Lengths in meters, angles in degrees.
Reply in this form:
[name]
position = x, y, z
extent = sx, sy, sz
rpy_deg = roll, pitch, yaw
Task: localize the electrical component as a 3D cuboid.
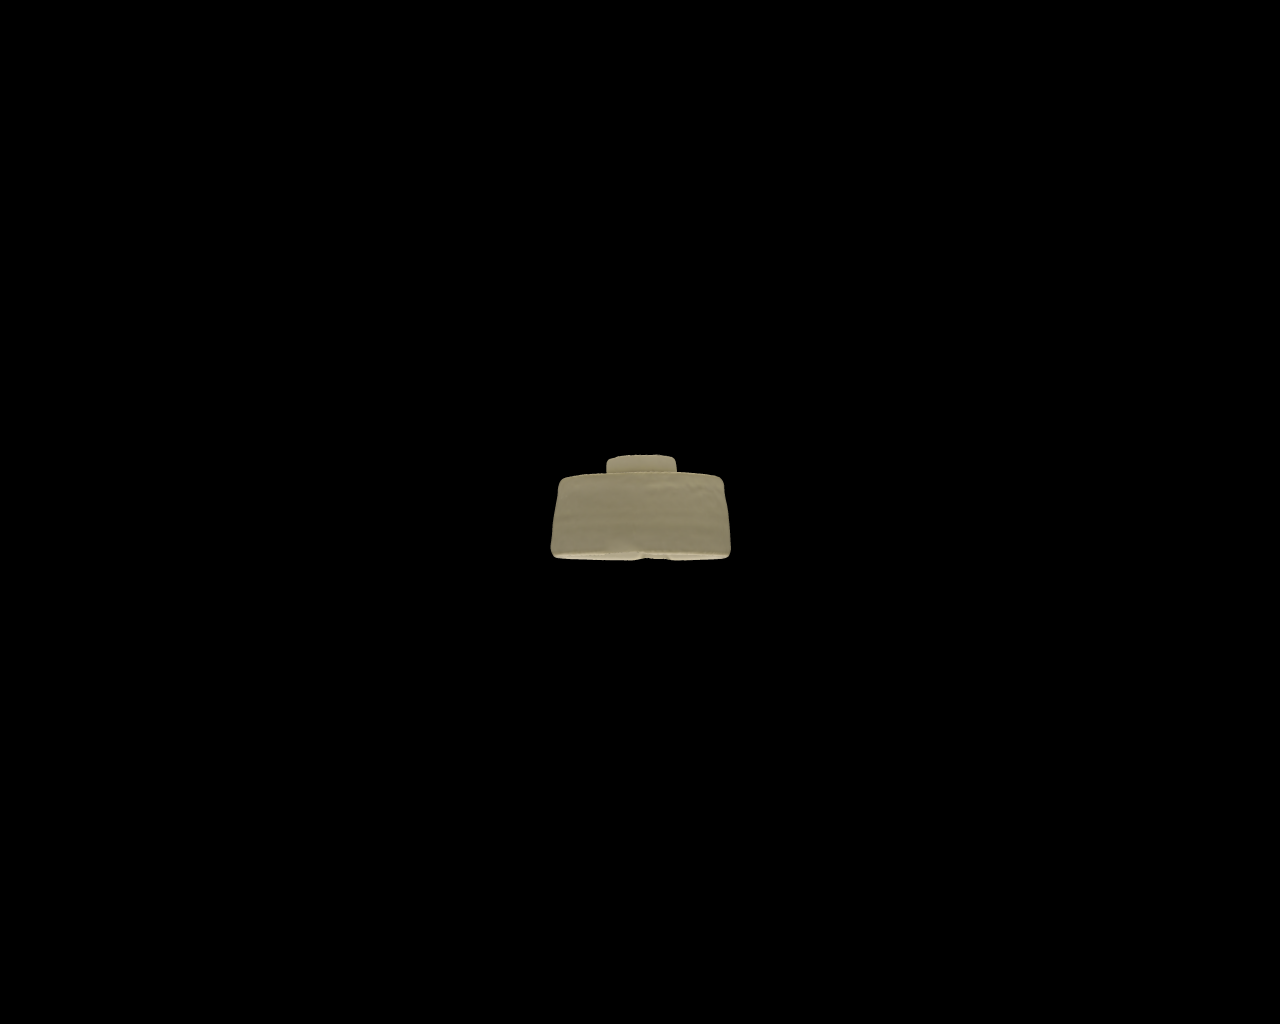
[electrical component]
position = 0.001, -0.003, 0.650
extent = 0.108, 0.060, 0.108
rpy_deg = 0, -4, 0
